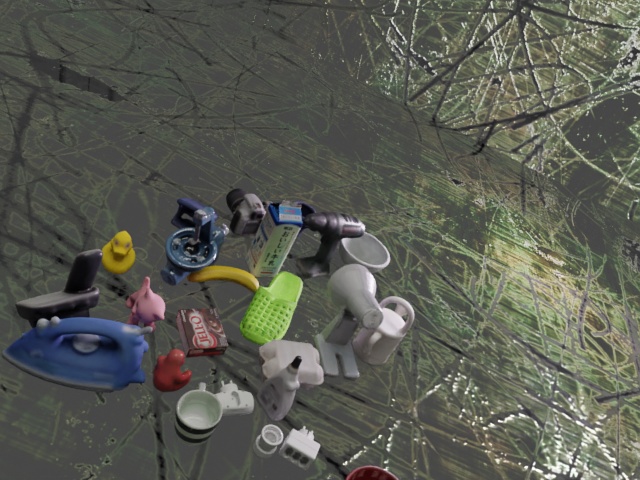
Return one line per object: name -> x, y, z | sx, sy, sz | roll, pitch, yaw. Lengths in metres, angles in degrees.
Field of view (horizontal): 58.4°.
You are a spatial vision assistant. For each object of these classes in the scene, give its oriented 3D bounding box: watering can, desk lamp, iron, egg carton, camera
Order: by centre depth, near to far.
iron -> -0.446, 0.193, 1.073 | 0.259, 0.141, 0.118 | 13, 37, -23
egg carton -> -0.066, 0.284, 1.298 | 0.151, 0.069, 0.107 | 11, 37, -25
desk lamp -> 0.075, 0.194, 1.390 | 0.118, 0.213, 0.203 | 11, 37, -24
watering can -> 0.169, 0.215, 1.449 | 0.101, 0.194, 0.173 | 26, 34, -4
camera -> -0.202, -0.094, 1.668 | 0.144, 0.100, 0.136 | -5, 46, -40

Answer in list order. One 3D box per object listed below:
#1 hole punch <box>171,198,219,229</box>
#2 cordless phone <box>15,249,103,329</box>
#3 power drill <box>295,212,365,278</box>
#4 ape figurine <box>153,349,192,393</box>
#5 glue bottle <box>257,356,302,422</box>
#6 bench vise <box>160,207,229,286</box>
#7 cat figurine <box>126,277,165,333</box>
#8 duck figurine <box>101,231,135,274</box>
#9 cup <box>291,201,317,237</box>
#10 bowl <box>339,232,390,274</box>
hole punch -> -0.336, -0.075, 1.553 | 0.108, 0.091, 0.101 | 30, 33, 1
cordless phone -> -0.505, 0.089, 1.126 | 0.094, 0.185, 0.148 | 45, 37, 23
power drill -> 0.015, 0.006, 1.599 | 0.230, 0.208, 0.075 | -8, 48, -42
ape figurine -> -0.295, 0.255, 1.146 | 0.077, 0.092, 0.076 | 40, 35, 17
glue bottle -> -0.073, 0.297, 1.181 | 0.037, 0.173, 0.078 | -9, 49, -43
bench vise -> -0.293, -0.013, 1.386 | 0.121, 0.219, 0.207 | 26, 34, -5
cat figurine -> -0.369, 0.137, 1.225 | 0.067, 0.117, 0.127 | 8, 39, -28
duck figurine -> -0.466, 0.016, 1.341 | 0.078, 0.086, 0.104 | 14, 36, -21
cup -> -0.057, -0.047, 1.719 | 0.117, 0.095, 0.092 | 42, 36, 19
bowl -> 0.124, 0.049, 1.743 | 0.168, 0.074, 0.167 | 20, 35, -14
